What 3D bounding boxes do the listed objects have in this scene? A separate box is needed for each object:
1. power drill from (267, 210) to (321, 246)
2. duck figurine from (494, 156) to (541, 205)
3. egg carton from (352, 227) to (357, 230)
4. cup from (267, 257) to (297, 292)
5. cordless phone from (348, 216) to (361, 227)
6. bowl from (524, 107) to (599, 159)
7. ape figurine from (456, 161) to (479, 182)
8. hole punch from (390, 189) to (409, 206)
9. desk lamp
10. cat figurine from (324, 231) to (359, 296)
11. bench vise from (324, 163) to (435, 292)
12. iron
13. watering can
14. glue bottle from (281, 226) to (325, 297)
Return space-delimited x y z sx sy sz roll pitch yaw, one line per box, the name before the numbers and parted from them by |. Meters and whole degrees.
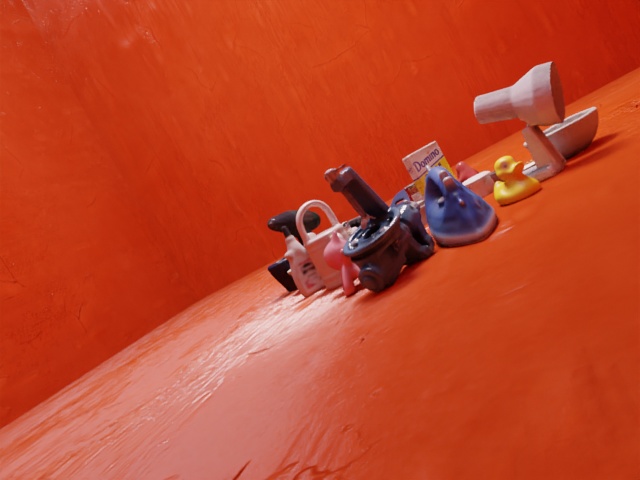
power drill | -0.044 0.004 1.644 0.075 0.208 0.230 -27 4 28
duck figurine | 0.367 -0.120 1.109 0.078 0.086 0.104 -30 3 -17
egg carton | 0.073 0.017 1.667 0.107 0.069 0.150 -28 3 21
cup | -0.075 0.089 1.600 0.118 0.095 0.091 -29 3 -8
cordless phone | 0.130 -0.089 1.813 0.094 0.185 0.147 -31 4 -27
bowl | 0.545 -0.223 1.270 0.167 0.075 0.167 -29 3 2
ape figurine | 0.407 -0.175 1.583 0.078 0.092 0.076 -29 3 -4
hole punch | 0.260 -0.104 1.768 0.101 0.091 0.108 -32 4 -39
desk lamp | 0.421 -0.227 1.170 0.202 0.213 0.118 -26 4 37
cat figurine | 0.047 0.039 1.113 0.067 0.118 0.128 -29 3 -3
bench vise | 0.093 -0.039 1.005 0.121 0.220 0.208 -27 4 28
iron | 0.237 -0.075 1.029 0.118 0.141 0.258 -29 3 6
watering can | 0.010 0.006 1.275 0.101 0.194 0.172 -32 5 -43
glue bottle | -0.047 0.044 1.353 0.078 0.173 0.037 -31 4 -26
